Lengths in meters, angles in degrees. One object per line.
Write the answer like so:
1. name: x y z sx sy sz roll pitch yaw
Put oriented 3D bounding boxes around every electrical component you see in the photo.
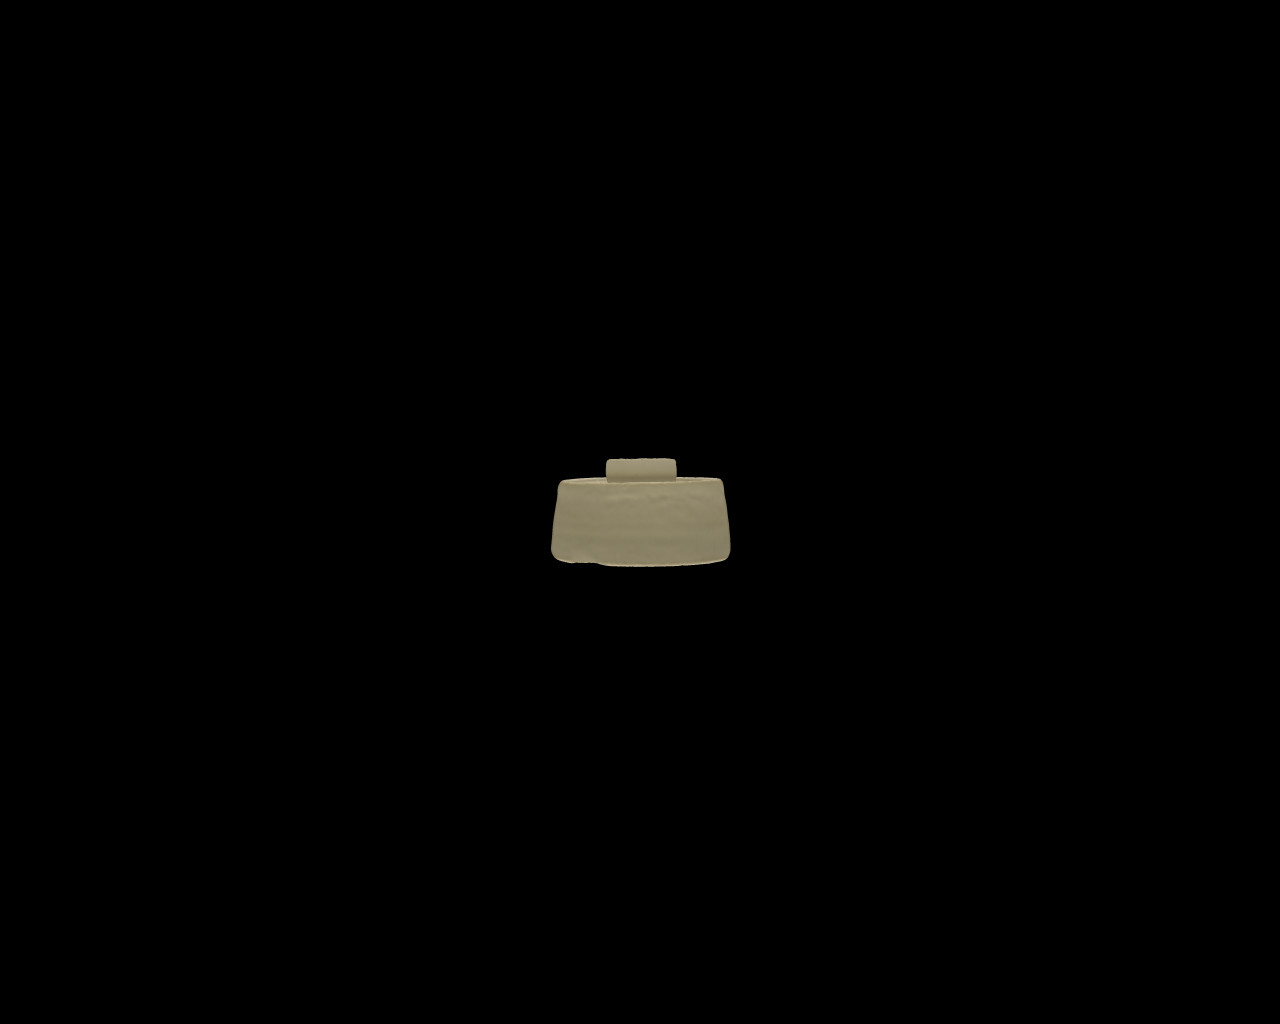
1. electrical component: 0.001 -0.003 0.650 0.108 0.060 0.108 0 4 0
